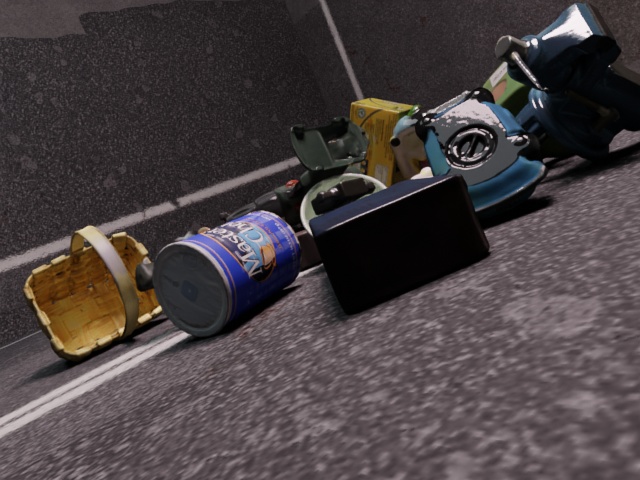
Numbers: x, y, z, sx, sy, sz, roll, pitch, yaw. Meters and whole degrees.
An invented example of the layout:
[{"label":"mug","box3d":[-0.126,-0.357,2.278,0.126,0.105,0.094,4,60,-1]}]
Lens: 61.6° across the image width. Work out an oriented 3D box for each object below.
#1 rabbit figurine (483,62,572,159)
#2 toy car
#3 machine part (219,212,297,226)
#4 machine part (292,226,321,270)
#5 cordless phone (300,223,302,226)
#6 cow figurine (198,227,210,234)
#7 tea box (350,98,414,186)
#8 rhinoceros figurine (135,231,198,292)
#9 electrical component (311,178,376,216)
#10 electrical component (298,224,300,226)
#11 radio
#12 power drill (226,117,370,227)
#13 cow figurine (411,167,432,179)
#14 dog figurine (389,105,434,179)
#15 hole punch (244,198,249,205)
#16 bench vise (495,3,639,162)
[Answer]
[{"label":"rabbit figurine","box3d":[0.316,-0.166,0.789,0.159,0.170,0.121,-53,19,31]},{"label":"toy car","box3d":[0.173,-0.081,0.585,0.109,0.162,0.102,-29,-40,12]},{"label":"machine part","box3d":[-0.111,-0.035,0.995,0.139,0.039,0.084,0,-19,1]},{"label":"machine part","box3d":[-0.002,-0.002,0.822,0.179,0.056,0.179,-21,6,2]},{"label":"cordless phone","box3d":[0.040,-0.051,0.972,0.147,0.088,0.184,-5,15,-18]},{"label":"cow figurine","box3d":[-0.180,0.023,1.004,0.195,0.085,0.127,-4,-17,13]},{"label":"tea box","box3d":[0.103,-0.148,0.921,0.098,0.169,0.068,22,30,31]},{"label":"rhinoceros figurine","box3d":[-0.146,0.038,0.714,0.190,0.112,0.073,-16,3,-36]},{"label":"electrical component","box3d":[0.021,-0.050,0.632,0.094,0.021,0.063,-18,-7,-45]},{"label":"electrical component","box3d":[-0.028,-0.035,1.184,0.119,0.074,0.048,-28,7,-23]},{"label":"radio","box3d":[0.061,-0.007,0.516,0.131,0.073,0.229,-22,6,-1]},{"label":"power drill","box3d":[-0.023,-0.082,0.789,0.232,0.086,0.207,-16,-25,-21]},{"label":"cow figurine","box3d":[0.130,-0.049,0.710,0.098,0.068,0.167,-33,9,-30]},{"label":"dog figurine","box3d":[0.213,-0.157,0.886,0.108,0.191,0.219,-27,17,35]},{"label":"hole punch","box3d":[-0.098,-0.026,1.100,0.092,0.142,0.116,-23,18,-1]},{"label":"bench vise","box3d":[0.267,-0.145,0.643,0.223,0.129,0.240,5,-36,-28]}]
